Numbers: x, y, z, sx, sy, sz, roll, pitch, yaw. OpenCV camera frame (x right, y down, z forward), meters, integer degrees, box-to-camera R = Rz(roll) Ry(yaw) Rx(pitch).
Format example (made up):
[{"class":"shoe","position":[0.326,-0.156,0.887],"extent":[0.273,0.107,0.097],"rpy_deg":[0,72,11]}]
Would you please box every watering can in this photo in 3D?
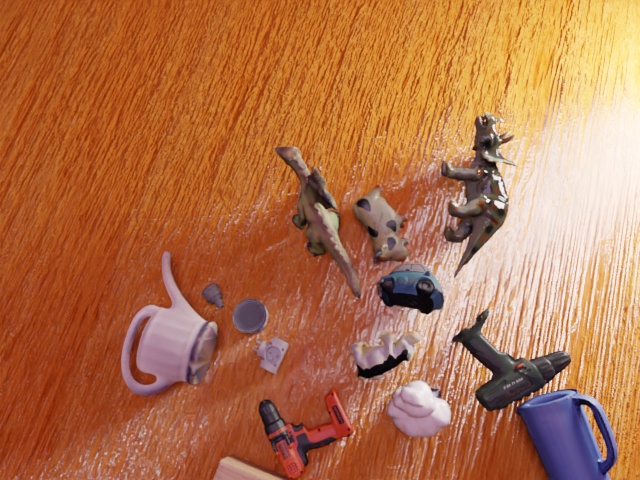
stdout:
[{"class":"watering can","position":[-0.355,0.211,1.262],"extent":[0.224,0.102,0.352],"rpy_deg":[13,75,8]}]

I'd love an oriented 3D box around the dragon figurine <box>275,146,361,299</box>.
[{"class":"dragon figurine","position":[0.004,-0.063,1.251],"extent":[0.123,0.239,0.416],"rpy_deg":[-29,70,-8]}]

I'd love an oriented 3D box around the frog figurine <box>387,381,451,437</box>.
[{"class":"frog figurine","position":[0.218,0.372,1.124],"extent":[0.137,0.157,0.124],"rpy_deg":[13,77,10]}]
